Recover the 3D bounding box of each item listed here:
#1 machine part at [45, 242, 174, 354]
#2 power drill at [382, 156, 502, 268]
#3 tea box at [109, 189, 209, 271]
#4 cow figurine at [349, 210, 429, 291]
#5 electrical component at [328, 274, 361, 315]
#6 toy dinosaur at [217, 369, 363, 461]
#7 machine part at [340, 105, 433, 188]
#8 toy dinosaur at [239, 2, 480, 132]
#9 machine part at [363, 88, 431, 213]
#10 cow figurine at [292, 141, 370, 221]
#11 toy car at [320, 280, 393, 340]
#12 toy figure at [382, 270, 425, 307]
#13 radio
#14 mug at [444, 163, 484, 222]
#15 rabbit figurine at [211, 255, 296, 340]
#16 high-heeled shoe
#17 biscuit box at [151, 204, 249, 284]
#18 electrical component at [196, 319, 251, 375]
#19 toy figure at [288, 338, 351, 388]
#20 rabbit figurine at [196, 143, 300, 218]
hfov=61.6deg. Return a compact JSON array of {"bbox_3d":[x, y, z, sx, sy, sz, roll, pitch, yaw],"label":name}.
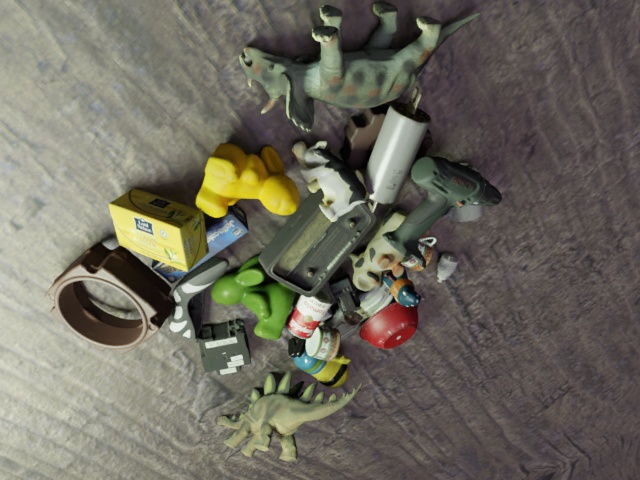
[{"bbox_3d":[-0.411,0.120,1.051,0.201,0.087,0.201,-33,113,27],"label":"machine part"},{"bbox_3d":[0.230,-0.048,1.022,0.232,0.086,0.207,25,112,-41],"label":"power drill"},{"bbox_3d":[-0.291,-0.020,0.976,0.170,0.068,0.098,17,130,25],"label":"tea box"},{"bbox_3d":[0.132,0.023,1.148,0.085,0.127,0.195,26,102,-29],"label":"cow figurine"},{"bbox_3d":[0.048,0.101,1.189,0.048,0.075,0.119,-23,88,5],"label":"electrical component"},{"bbox_3d":[-0.092,0.417,1.293,0.472,0.198,0.105,-15,136,40],"label":"toy dinosaur"},{"bbox_3d":[0.126,-0.174,1.030,0.179,0.056,0.179,-6,127,-8],"label":"machine part"},{"bbox_3d":[0.076,-0.285,0.906,0.405,0.131,0.192,-6,139,-15],"label":"toy dinosaur"},{"bbox_3d":[0.132,-0.153,0.962,0.079,0.079,0.243,8,124,-19],"label":"machine part"},{"bbox_3d":[0.017,-0.124,0.982,0.098,0.167,0.068,-30,164,6],"label":"cow figurine"},{"bbox_3d":[0.086,0.164,1.265,0.202,0.056,0.073,-39,124,15],"label":"toy car"},{"bbox_3d":[0.177,0.098,1.177,0.064,0.155,0.057,-4,123,-13],"label":"toy figure"},{"bbox_3d":[-0.002,-0.003,1.077,0.131,0.073,0.229,38,95,-32],"label":"radio"},{"bbox_3d":[0.284,-0.099,1.108,0.109,0.081,0.107,-20,121,-15],"label":"mug"},{"bbox_3d":[-0.144,0.115,1.142,0.170,0.121,0.159,19,116,-8],"label":"rabbit figurine"},{"bbox_3d":[-0.242,0.130,1.118,0.249,0.086,0.145,-25,113,34],"label":"high-heeled shoe"},{"bbox_3d":[-0.238,0.002,1.064,0.203,0.063,0.059,-34,128,12],"label":"biscuit box"},{"bbox_3d":[-0.223,0.255,1.255,0.115,0.058,0.134,-7,126,-6],"label":"electrical component"},{"bbox_3d":[-0.004,0.301,1.323,0.180,0.082,0.089,33,81,-34],"label":"toy figure"},{"bbox_3d":[-0.116,-0.097,0.964,0.173,0.162,0.121,21,119,-1],"label":"rabbit figurine"}]
